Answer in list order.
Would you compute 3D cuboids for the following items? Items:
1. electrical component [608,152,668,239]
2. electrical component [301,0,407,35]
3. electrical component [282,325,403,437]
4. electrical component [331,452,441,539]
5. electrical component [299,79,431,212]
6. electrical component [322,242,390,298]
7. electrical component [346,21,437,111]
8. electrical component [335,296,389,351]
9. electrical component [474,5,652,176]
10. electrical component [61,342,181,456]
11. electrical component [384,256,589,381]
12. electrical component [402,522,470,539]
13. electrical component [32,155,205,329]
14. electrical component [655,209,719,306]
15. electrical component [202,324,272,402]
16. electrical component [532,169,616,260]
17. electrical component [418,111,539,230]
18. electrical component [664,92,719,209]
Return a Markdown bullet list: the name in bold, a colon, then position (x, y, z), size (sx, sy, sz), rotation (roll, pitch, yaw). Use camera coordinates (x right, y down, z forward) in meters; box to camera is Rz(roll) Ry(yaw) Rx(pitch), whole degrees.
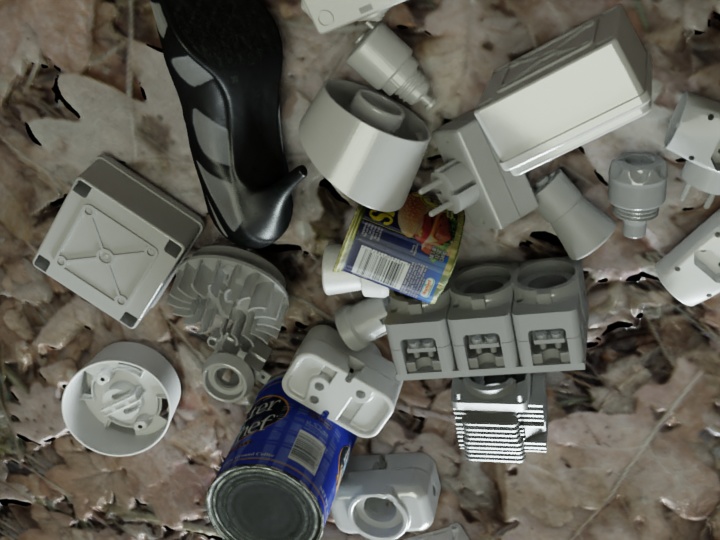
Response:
- **electrical component**: position (0.209, -0.055, 0.813), size (0.043, 0.043, 0.062), rotation (3, 119, 13)
- **electrical component**: position (-0.005, -0.226, 0.769), size (0.100, 0.048, 0.099), rotation (-17, 113, 22)
- **electrical component**: position (-0.013, 0.094, 0.941), size (0.095, 0.059, 0.053), rotation (30, 121, -3)
- **electrical component**: position (0.022, 0.210, 0.996), size (0.095, 0.059, 0.053), rotation (-6, 117, 17)
- **electrical component**: position (0.003, -0.098, 0.810), size (0.099, 0.099, 0.064), rotation (27, 114, -2)
- **electrical component**: position (0.000, 0.000, 0.895), size (0.055, 0.045, 0.045), rotation (3, 119, 13)
- **electrical component**: position (0.026, -0.150, 0.808), size (0.078, 0.040, 0.040), rotation (41, 120, -10)
- **electrical component**: position (0.008, 0.042, 0.920), size (0.046, 0.040, 0.040), rotation (-27, 109, 20)
- **electrical component**: position (0.144, -0.127, 0.752), size (0.109, 0.108, 0.056), rotation (-25, 107, 25)
- **electrical component**: position (-0.220, 0.119, 1.004), size (0.099, 0.064, 0.099), rotation (6, 119, 11)
- **electrical component**: position (0.103, 0.035, 0.861), size (0.150, 0.089, 0.061), rotation (-5, 117, 17)
- **electrical component**: position (0.064, 0.295, 1.031), size (0.096, 0.061, 0.061), rotation (-22, 111, 24)
- **electrical component**: position (-0.208, -0.024, 0.927), size (0.109, 0.056, 0.108), rotation (34, 121, -6)
- **electrical component**: position (0.283, -0.002, 0.823), size (0.079, 0.043, 0.077), rotation (38, 120, -9)
- **electrical component**: position (-0.113, 0.086, 0.964), size (0.066, 0.055, 0.048), rotation (33, 121, -5)
- **electrical component**: position (0.161, -0.045, 0.832), size (0.044, 0.044, 0.065), rotation (-38, 99, 28)
- **electrical component**: position (0.079, -0.067, 0.811), size (0.076, 0.047, 0.083), rotation (-30, 105, -16)
- **electrical component**: position (0.260, -0.081, 0.785), size (0.077, 0.043, 0.079), rotation (19, 121, 3)
